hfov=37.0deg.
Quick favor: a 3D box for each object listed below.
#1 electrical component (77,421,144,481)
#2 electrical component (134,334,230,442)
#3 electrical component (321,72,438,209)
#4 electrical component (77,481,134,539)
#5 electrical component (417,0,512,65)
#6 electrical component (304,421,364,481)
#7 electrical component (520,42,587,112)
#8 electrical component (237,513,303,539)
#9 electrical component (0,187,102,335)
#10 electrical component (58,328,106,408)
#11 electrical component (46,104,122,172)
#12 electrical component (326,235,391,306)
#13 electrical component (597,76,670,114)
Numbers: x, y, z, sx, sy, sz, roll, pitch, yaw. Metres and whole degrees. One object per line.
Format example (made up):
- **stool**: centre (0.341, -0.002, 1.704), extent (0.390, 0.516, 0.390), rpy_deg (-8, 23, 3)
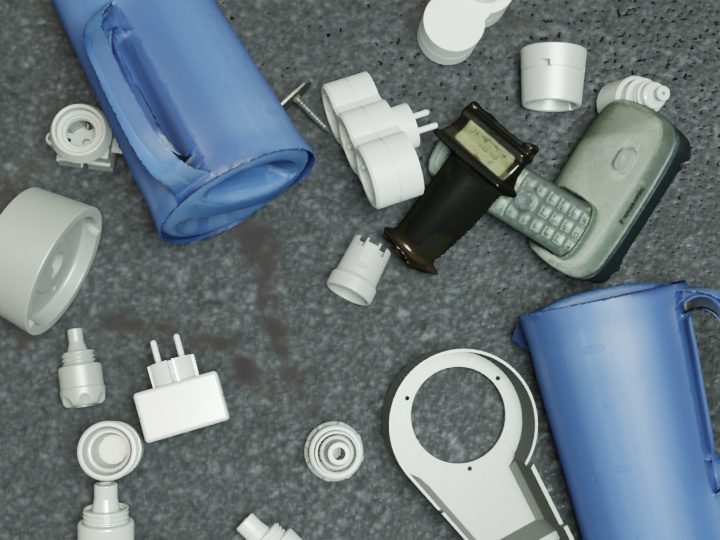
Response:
- **electrical component**: centre (-0.192, 0.139, 0.831), extent (0.045, 0.055, 0.045), rpy_deg (1, 82, -5)
- **electrical component**: centre (-0.144, 0.089, 0.846), extent (0.066, 0.047, 0.076), rpy_deg (-16, 84, -7)
- **electrical component**: centre (0.025, -0.111, 0.860), extent (0.074, 0.052, 0.138), rpy_deg (-19, 46, -8)
- **electrical component**: centre (-0.195, 0.194, 0.825), extent (0.043, 0.043, 0.062), rpy_deg (0, 93, -6)
- **electrical component**: centre (0.105, -0.240, 0.901), extent (0.052, 0.073, 0.138), rpy_deg (38, 81, 0)
- **electrical component**: centre (-0.019, 0.143, 0.844), extent (0.048, 0.062, 0.048), rpy_deg (1, 82, -6)
- **electrical component**: centre (0.162, -0.161, 0.907), extent (0.055, 0.055, 0.047), rpy_deg (3, 86, -5)
- **electrical component**: centre (-0.069, 0.217, 0.839), extent (0.062, 0.043, 0.043), rpy_deg (44, 81, 3)
- **electrical component**: centre (-0.252, -0.011, 0.822), extent (0.060, 0.108, 0.108), rpy_deg (25, 81, 4)
- **electrical component**: centre (-0.221, 0.077, 0.847), extent (0.035, 0.035, 0.061), rpy_deg (-9, 81, -7)
- **electrical component**: centre (-0.221, -0.105, 0.860), extent (0.066, 0.055, 0.048), rpy_deg (7, 82, -5)
- **electrical component**: centre (0.000, 0.000, 0.877), extent (0.040, 0.040, 0.046), rpy_deg (27, 75, -1)
- **electrical component**: centre (0.232, -0.143, 0.902), extent (0.040, 0.078, 0.040), rpy_deg (0, 91, -19)
